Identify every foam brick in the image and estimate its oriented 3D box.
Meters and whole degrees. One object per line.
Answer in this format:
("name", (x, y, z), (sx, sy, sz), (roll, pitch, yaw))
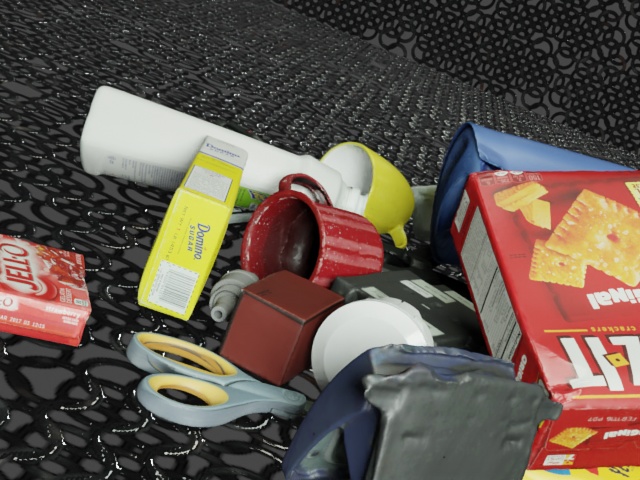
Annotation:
("foam brick", (-0.026, 0.059, 0.746), (0.053, 0.051, 0.078), (26, 17, 17))

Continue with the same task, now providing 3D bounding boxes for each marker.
("marker", (-0.067, -0.023, 1.002), (0.020, 0.020, 0.120), (31, 19, 27))

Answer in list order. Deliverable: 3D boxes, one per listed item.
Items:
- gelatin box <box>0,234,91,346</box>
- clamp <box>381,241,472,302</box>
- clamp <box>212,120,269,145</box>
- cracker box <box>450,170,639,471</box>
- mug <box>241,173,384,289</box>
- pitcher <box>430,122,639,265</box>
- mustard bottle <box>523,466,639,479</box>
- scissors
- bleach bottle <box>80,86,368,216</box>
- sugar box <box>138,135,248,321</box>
("gelatin box", (-0.186, 0.029, 0.673), (0.073, 0.030, 0.089), (16, 18, -21))
("clamp", (0.085, 0.028, 1.009), (0.209, 0.036, 0.165), (14, 18, -27))
("clamp", (-0.065, -0.089, 1.153), (0.120, 0.039, 0.171), (43, 6, -7))
("cracker box", (0.194, 0.043, 0.712), (0.164, 0.072, 0.214), (0, 44, -10))
("mug", (-0.006, 0.001, 0.863), (0.081, 0.093, 0.117), (12, 58, -46))
("pitcher", (0.230, -0.020, 1.007), (0.242, 0.145, 0.149), (12, 32, -8))
("mustard bottle", (0.155, 0.145, 0.698), (0.192, 0.058, 0.096), (25, 30, 12))
("scissors", (-0.029, 0.107, 0.658), (0.201, 0.016, 0.096), (22, 18, 0))
("bleach bottle", (-0.082, -0.063, 0.948), (0.250, 0.068, 0.103), (17, -14, -6))
("sugar box", (-0.093, -0.015, 0.817), (0.048, 0.093, 0.176), (22, 17, -4))
